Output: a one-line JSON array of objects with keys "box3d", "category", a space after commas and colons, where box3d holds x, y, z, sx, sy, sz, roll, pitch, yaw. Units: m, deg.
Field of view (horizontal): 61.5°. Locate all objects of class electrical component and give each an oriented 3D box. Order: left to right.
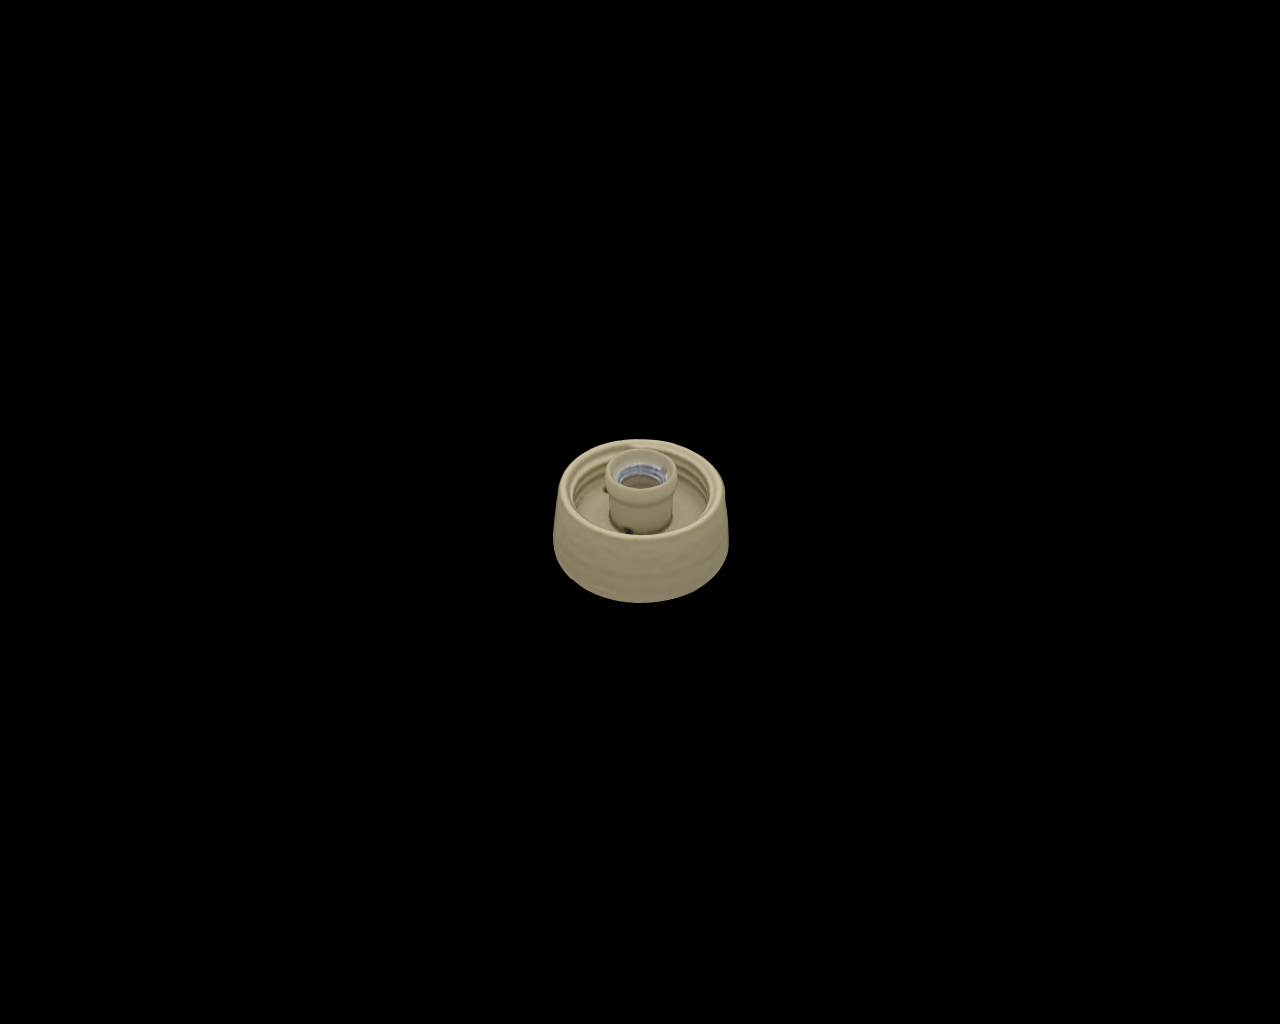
[{"box3d": [0.001, -0.003, 0.650, 0.108, 0.060, 0.108, 0, 39, 0], "category": "electrical component"}]
